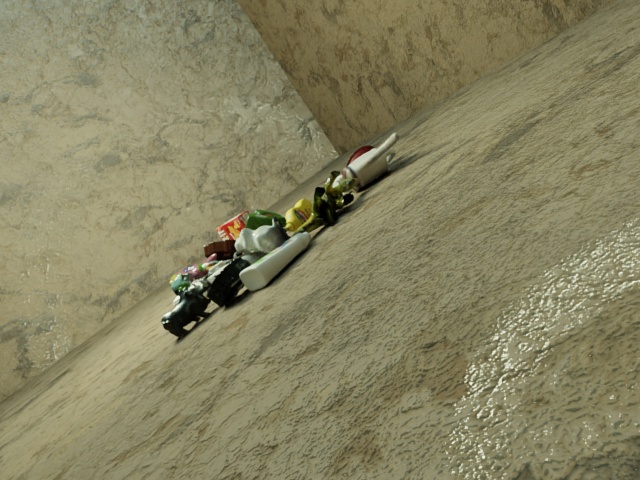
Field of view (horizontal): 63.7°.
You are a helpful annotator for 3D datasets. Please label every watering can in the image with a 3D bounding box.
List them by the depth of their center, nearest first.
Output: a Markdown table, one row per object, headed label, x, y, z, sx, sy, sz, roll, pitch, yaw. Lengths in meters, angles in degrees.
| label | x | y | z | sx | sy | sz | roll | pitch | yaw |
| --- | --- | --- | --- | --- | --- | --- | --- | --- | --- |
| watering can | 0.187 | -0.282 | 1.898 | 0.225 | 0.105 | 0.344 | -34 | -9 | -6 |

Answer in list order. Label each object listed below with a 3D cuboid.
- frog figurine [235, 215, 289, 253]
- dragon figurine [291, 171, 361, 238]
| label | x | y | z | sx | sy | sz | roll | pitch | yaw |
| --- | --- | --- | --- | --- | --- | --- | --- | --- | --- |
| frog figurine | -0.181 | 0.004 | 1.590 | 0.159 | 0.121 | 0.138 | -33 | 15 | -1 |
| dragon figurine | 0.005 | -0.088 | 1.754 | 0.122 | 0.415 | 0.239 | 41 | -19 | 5 |
